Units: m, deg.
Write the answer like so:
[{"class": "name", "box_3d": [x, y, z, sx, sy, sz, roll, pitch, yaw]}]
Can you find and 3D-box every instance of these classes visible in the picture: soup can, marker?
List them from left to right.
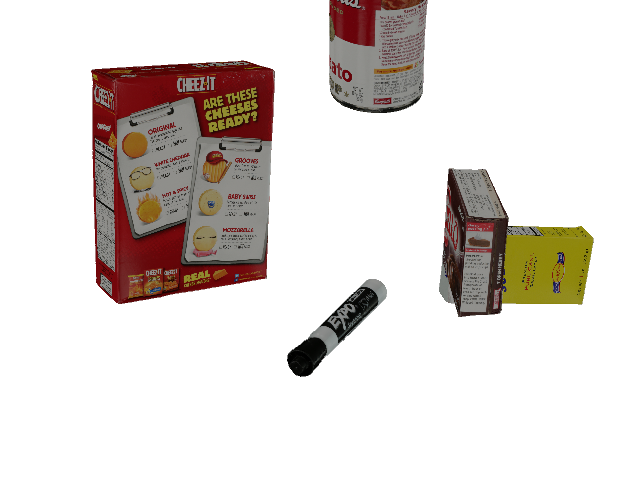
[{"class": "marker", "box_3d": [0.012, 0.056, 0.699, 0.020, 0.020, 0.120, 0, 21, 28]}, {"class": "soup can", "box_3d": [0.040, -0.147, 0.724, 0.068, 0.102, 0.068, 0, 36, 0]}]

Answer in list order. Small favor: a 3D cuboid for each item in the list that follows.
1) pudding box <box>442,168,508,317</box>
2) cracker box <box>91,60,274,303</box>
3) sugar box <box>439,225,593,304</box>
[{"class": "pudding box", "box_3d": [0.128, -0.001, 0.895, 0.039, 0.090, 0.113, -1, 24, -3]}, {"class": "cracker box", "box_3d": [-0.132, -0.059, 1.023, 0.163, 0.214, 0.072, -9, 21, -32]}, {"class": "sugar box", "box_3d": [0.239, 0.030, 1.310, 0.176, 0.093, 0.048, -1, 21, -11]}]
